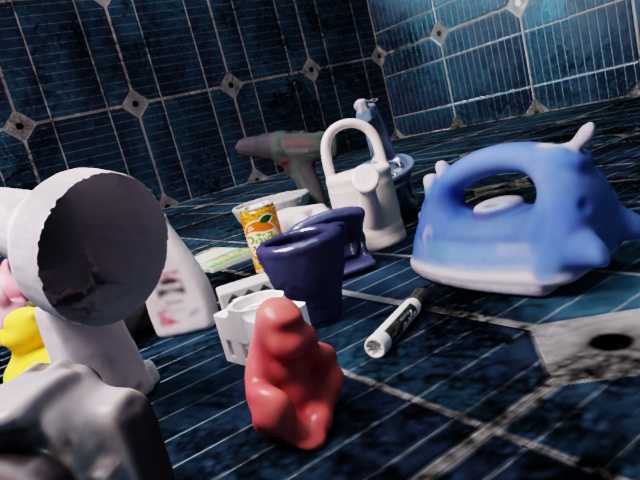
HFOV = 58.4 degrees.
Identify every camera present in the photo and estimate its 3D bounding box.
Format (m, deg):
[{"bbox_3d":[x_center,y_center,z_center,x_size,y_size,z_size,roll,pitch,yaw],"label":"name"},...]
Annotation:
[{"bbox_3d":[-0.175,0.135,0.307,0.143,0.101,0.137,-12,11,13],"label":"camera"}]

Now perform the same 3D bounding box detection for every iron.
[{"bbox_3d":[0.174,-0.031,0.579,0.119,0.141,0.257,-23,14,-37],"label":"iron"}]

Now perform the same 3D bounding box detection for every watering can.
[{"bbox_3d":[0.063,-0.084,0.848,0.101,0.194,0.172,-19,12,-21],"label":"watering can"}]

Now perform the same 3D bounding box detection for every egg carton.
[{"bbox_3d":[-0.046,-0.015,0.975,0.149,0.069,0.107,-3,16,45],"label":"egg carton"}]

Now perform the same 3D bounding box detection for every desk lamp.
[{"bbox_3d":[-0.218,0.050,0.489,0.202,0.214,0.118,-7,14,35],"label":"desk lamp"}]

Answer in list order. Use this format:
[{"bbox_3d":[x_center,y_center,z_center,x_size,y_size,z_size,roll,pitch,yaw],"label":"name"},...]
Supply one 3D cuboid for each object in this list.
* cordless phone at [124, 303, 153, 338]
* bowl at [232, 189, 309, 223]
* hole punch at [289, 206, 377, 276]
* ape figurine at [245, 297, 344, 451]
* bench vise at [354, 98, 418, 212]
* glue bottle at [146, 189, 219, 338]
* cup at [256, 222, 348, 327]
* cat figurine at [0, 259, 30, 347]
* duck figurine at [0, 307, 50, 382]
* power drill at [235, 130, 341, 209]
[{"bbox_3d":[-0.282,0.035,0.723,0.147,0.185,0.094,-5,15,40],"label":"cordless phone"},{"bbox_3d":[-0.096,-0.052,1.210,0.167,0.075,0.167,-14,11,3],"label":"bowl"},{"bbox_3d":[0.007,0.003,0.759,0.109,0.091,0.101,-17,11,-12],"label":"hole punch"},{"bbox_3d":[-0.022,0.084,0.388,0.078,0.092,0.076,-22,13,-33],"label":"ape figurine"},{"bbox_3d":[0.103,-0.144,1.029,0.121,0.220,0.207,-13,11,6],"label":"bench vise"},{"bbox_3d":[-0.176,0.025,0.666,0.078,0.173,0.037,-13,11,7],"label":"glue bottle"},{"bbox_3d":[-0.003,0.035,0.600,0.091,0.095,0.118,-4,15,43],"label":"cup"},{"bbox_3d":[-0.474,0.090,0.875,0.067,0.118,0.127,-18,12,-18],"label":"cat figurine"},{"bbox_3d":[-0.306,0.114,0.619,0.104,0.086,0.078,-8,13,28],"label":"duck figurine"},{"bbox_3d":[-0.057,-0.144,1.267,0.229,0.208,0.076,-12,11,12],"label":"power drill"}]
